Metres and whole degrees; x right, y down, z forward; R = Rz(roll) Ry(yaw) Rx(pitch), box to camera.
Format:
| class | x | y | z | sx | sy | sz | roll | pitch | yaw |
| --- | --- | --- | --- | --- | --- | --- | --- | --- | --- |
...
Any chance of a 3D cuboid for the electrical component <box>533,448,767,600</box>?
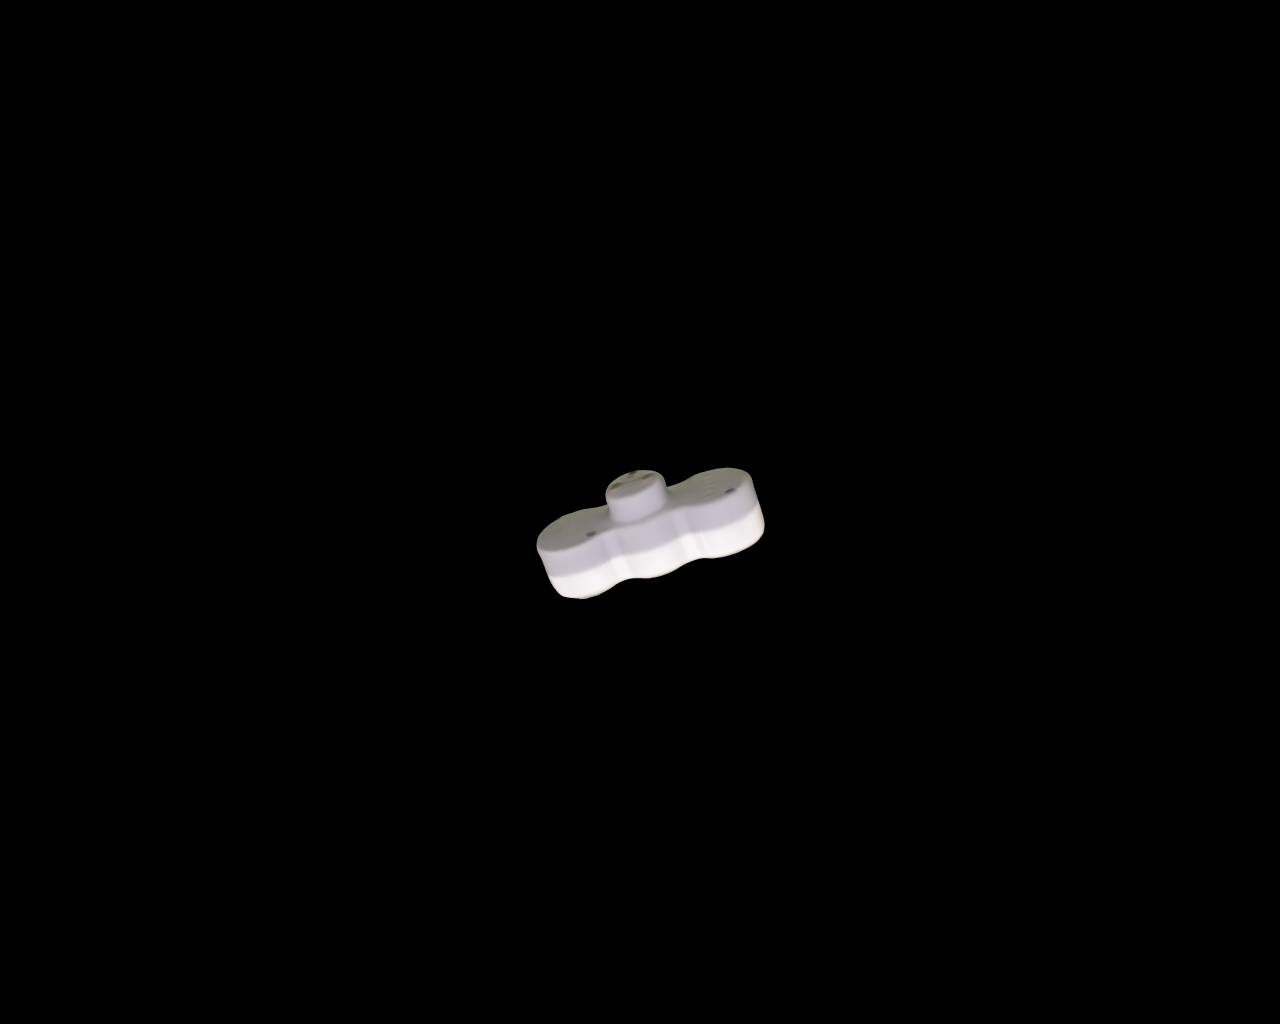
| class | x | y | z | sx | sy | sz | roll | pitch | yaw |
| --- | --- | --- | --- | --- | --- | --- | --- | --- | --- |
| electrical component | 0.001 | -0.003 | 0.650 | 0.138 | 0.073 | 0.052 | -17 | 22 | 7 |
